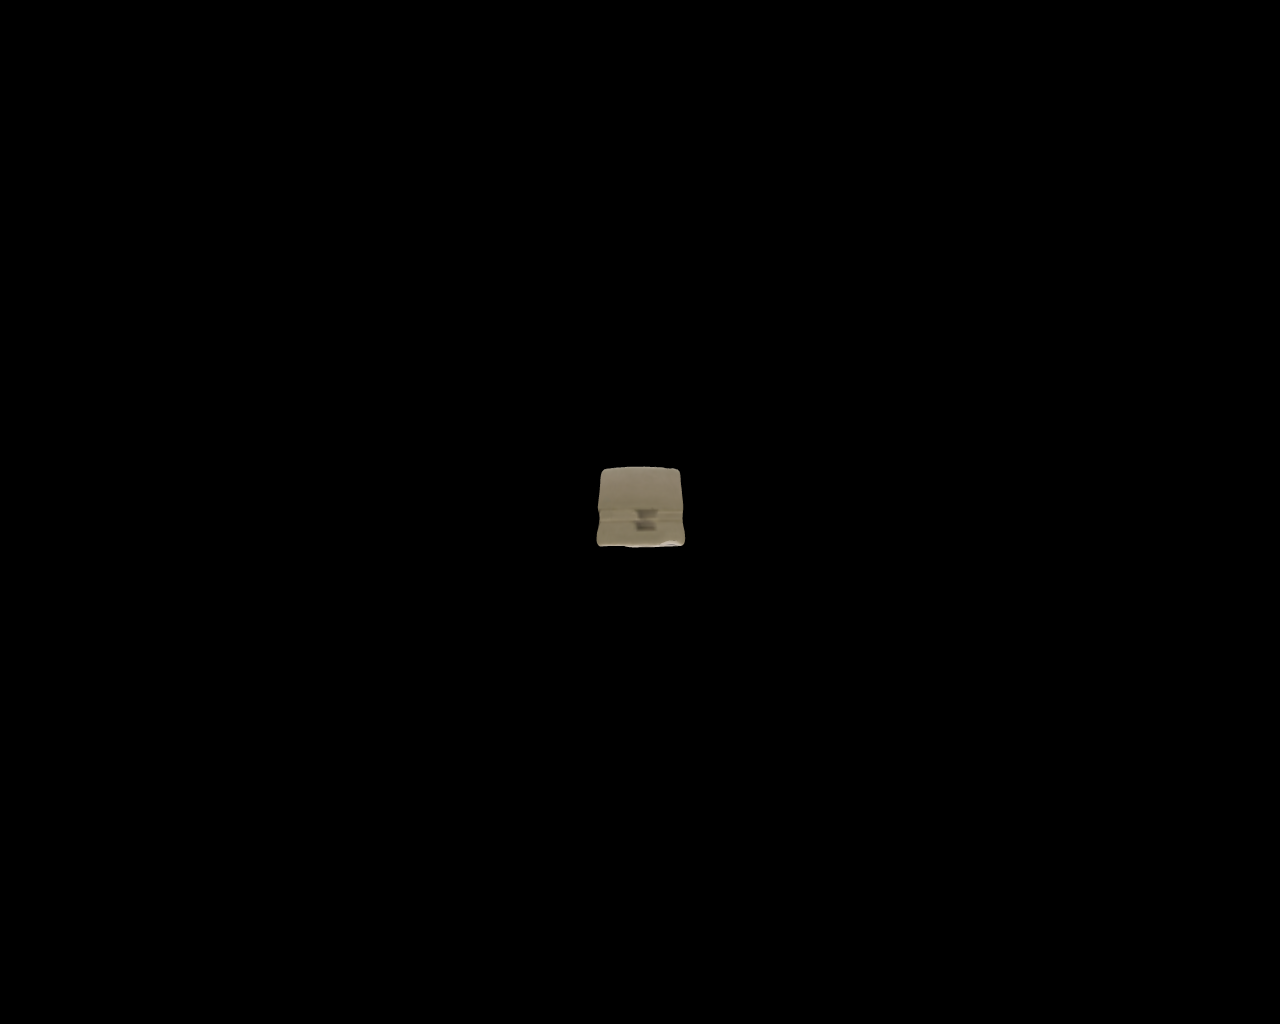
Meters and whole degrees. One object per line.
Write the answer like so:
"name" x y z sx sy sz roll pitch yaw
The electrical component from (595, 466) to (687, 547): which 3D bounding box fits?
"electrical component" 0.001 -0.003 0.650 0.055 0.047 0.055 0 -2 0
